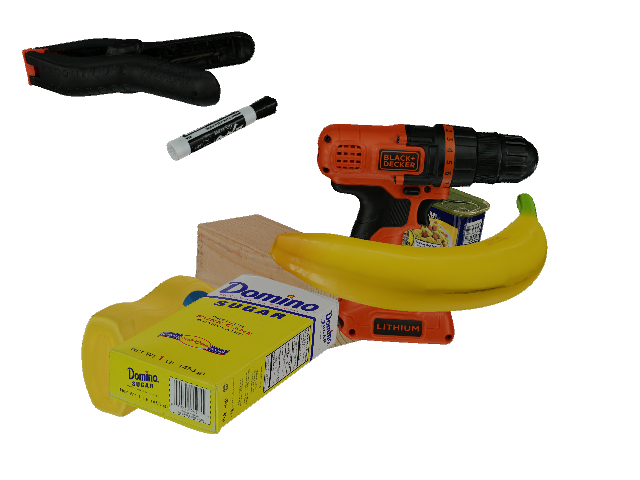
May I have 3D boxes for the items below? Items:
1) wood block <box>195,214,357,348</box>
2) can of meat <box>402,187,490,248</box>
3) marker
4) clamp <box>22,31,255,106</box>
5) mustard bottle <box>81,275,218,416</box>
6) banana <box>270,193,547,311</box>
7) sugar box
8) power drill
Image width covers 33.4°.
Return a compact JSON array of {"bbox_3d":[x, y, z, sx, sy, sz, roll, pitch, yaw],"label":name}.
[{"bbox_3d":[-0.044,0.043,1.190,0.090,0.090,0.206,-10,22,-39],"label":"wood block"},{"bbox_3d":[0.131,-0.012,1.184,0.102,0.084,0.057,25,28,36],"label":"can of meat"},{"bbox_3d":[-0.091,-0.108,1.015,0.121,0.020,0.020,-30,15,-27],"label":"marker"},{"bbox_3d":[-0.134,-0.133,0.798,0.172,0.039,0.120,8,23,17],"label":"clamp"},{"bbox_3d":[-0.140,0.086,1.005,0.058,0.096,0.191,10,21,28],"label":"mustard bottle"},{"bbox_3d":[0.067,0.013,0.619,0.197,0.037,0.070,-8,39,-34],"label":"banana"},{"bbox_3d":[-0.067,0.078,0.800,0.093,0.048,0.175,15,26,25],"label":"sugar box"},{"bbox_3d":[0.085,-0.007,0.908,0.184,0.188,0.057,3,16,-1],"label":"power drill"}]
